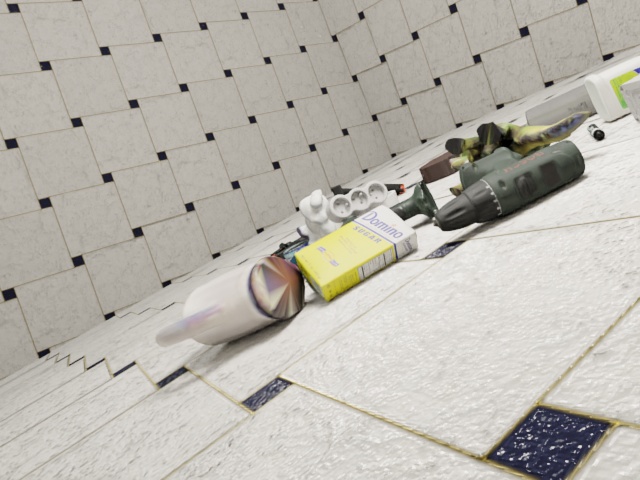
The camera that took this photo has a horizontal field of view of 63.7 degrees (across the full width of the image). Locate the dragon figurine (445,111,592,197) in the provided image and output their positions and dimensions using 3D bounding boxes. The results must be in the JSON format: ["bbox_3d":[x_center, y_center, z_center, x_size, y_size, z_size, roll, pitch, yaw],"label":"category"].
[{"bbox_3d":[0.395,-0.189,1.017,0.245,0.122,0.407,-22,4,-32],"label":"dragon figurine"}]

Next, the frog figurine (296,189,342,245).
[{"bbox_3d":[0.004,-0.065,1.292,0.123,0.156,0.140,0,37,-11],"label":"frog figurine"}]

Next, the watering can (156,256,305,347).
[{"bbox_3d":[-0.123,0.099,0.870,0.223,0.104,0.349,-24,-2,21],"label":"watering can"}]
